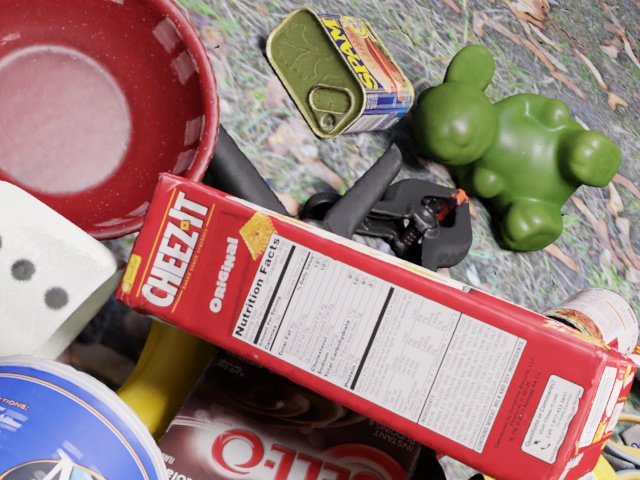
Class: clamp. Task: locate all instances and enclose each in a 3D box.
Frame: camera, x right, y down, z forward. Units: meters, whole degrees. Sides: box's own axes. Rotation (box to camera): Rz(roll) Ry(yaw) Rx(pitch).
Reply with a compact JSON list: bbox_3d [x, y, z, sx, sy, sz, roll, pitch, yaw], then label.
[{"bbox_3d":[-0.005,0.001,0.688,0.164,0.036,0.210,5,56,-25],"label":"clamp"},{"bbox_3d":[0.072,0.003,0.789,0.171,0.039,0.120,-18,71,-49],"label":"clamp"}]

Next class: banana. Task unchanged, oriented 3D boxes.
[{"bbox_3d":[-0.082,0.054,0.558,0.197,0.037,0.069,-69,142,-55],"label":"banana"}]

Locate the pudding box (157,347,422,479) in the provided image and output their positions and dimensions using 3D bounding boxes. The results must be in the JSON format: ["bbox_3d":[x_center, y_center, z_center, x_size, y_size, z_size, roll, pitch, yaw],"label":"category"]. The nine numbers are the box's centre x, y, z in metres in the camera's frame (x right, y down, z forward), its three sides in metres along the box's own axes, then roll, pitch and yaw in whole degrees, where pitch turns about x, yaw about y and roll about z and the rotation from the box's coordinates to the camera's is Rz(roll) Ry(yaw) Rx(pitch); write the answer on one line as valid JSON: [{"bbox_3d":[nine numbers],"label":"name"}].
[{"bbox_3d":[-0.017,0.109,0.502,0.113,0.039,0.090,21,42,10],"label":"pudding box"}]

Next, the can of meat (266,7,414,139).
[{"bbox_3d":[0.018,-0.132,0.849,0.083,0.058,0.102,-12,66,-55],"label":"can of meat"}]

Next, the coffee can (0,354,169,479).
[{"bbox_3d":[-0.132,0.123,0.392,0.103,0.103,0.140,44,35,-6],"label":"coffee can"}]

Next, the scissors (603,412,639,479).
[{"bbox_3d":[0.293,0.192,0.789,0.202,0.016,0.096,24,56,10],"label":"scissors"}]

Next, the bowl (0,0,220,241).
[{"bbox_3d":[-0.139,-0.073,0.586,0.161,0.055,0.162,6,77,-25],"label":"bowl"}]

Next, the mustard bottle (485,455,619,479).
[{"bbox_3d":[0.125,0.184,0.652,0.191,0.058,0.096,-13,71,-52],"label":"mustard bottle"}]

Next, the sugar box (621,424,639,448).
[{"bbox_3d":[0.312,0.220,0.835,0.093,0.048,0.176,10,46,-43],"label":"sugar box"}]

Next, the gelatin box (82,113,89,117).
[{"bbox_3d":[-0.137,-0.100,0.669,0.089,0.030,0.073,-11,65,-52],"label":"gelatin box"}]

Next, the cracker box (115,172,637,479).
[{"bbox_3d":[0.034,0.046,0.515,0.214,0.072,0.164,22,1,22],"label":"cracker box"}]

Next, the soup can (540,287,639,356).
[{"bbox_3d":[0.199,0.079,0.829,0.102,0.069,0.068,-17,70,-54],"label":"soup can"}]

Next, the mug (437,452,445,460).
[{"bbox_3d":[0.076,0.089,0.671,0.117,0.082,0.093,-12,66,-52],"label":"mug"}]
